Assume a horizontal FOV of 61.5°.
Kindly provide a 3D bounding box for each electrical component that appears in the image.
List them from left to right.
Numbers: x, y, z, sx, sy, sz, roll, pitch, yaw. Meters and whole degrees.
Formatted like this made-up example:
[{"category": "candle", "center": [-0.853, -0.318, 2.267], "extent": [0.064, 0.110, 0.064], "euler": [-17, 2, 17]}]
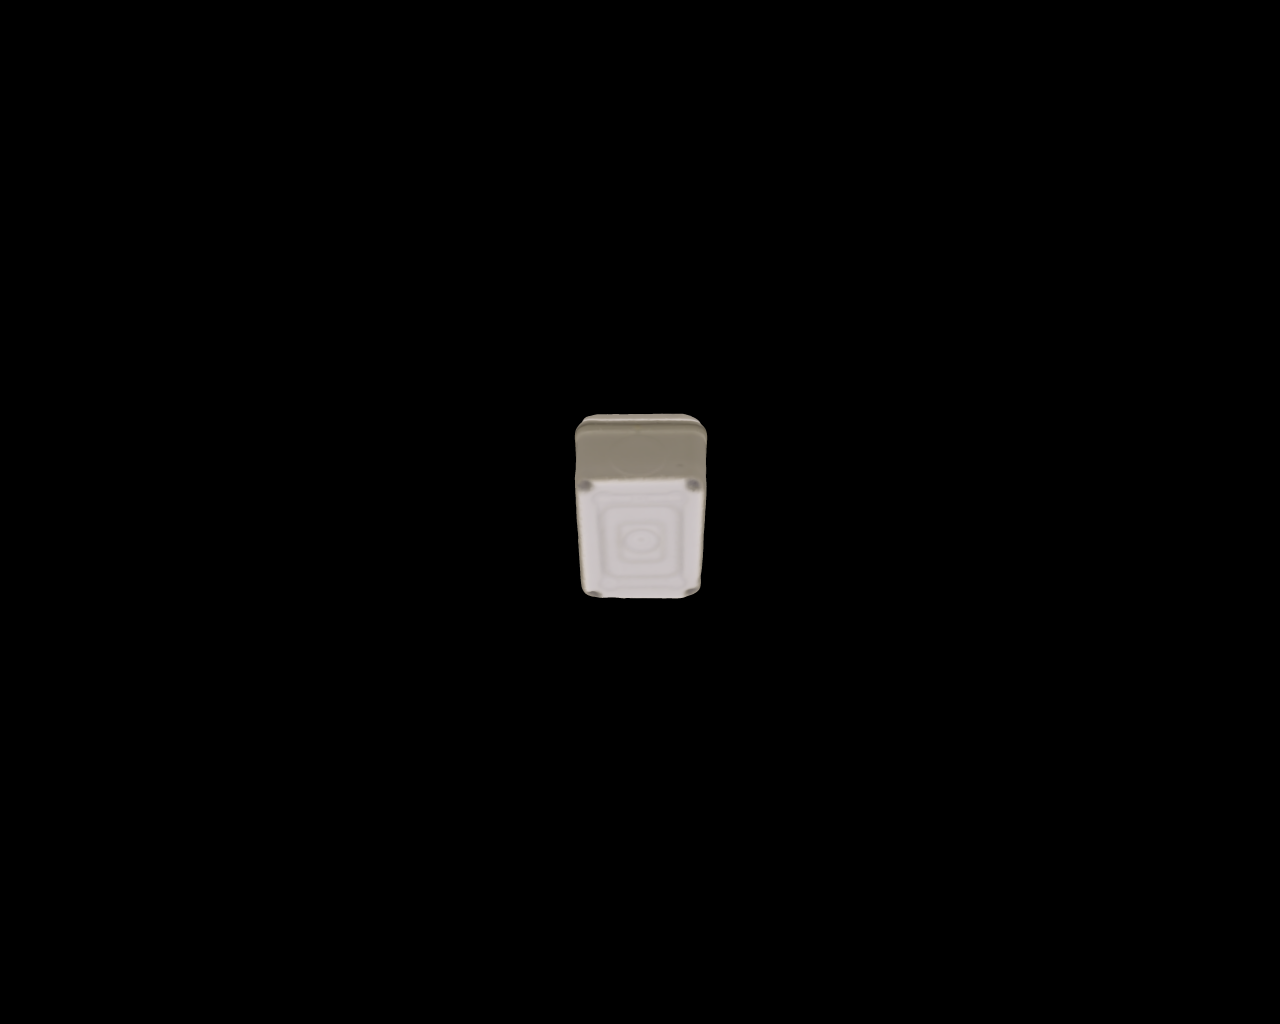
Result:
[{"category": "electrical component", "center": [0.001, -0.003, 0.650], "extent": [0.078, 0.057, 0.113], "euler": [0, -43, 0]}]
